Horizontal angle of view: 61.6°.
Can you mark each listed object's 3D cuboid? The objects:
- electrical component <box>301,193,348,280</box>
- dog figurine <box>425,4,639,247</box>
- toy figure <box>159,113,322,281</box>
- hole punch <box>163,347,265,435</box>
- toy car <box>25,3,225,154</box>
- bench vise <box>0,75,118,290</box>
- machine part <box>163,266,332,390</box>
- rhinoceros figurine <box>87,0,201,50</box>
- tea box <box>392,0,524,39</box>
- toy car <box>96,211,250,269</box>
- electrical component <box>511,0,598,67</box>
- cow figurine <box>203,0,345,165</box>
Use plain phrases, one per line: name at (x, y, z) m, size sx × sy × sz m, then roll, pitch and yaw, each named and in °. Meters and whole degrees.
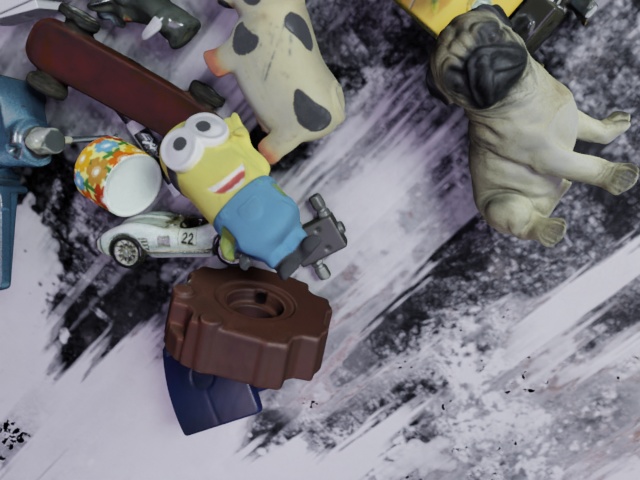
electrical component at (-0.001, -0.002, 0.599) m, size 0.063 × 0.021 × 0.094 m, roll -25°, pitch 105°, yaw 15°
dog figurine at (0.152, -0.094, 0.480) m, size 0.190 × 0.121 × 0.172 m, roll 30°, pitch 129°, yaw -11°
toy figure at (-0.081, -0.039, 0.508) m, size 0.180 × 0.082 × 0.089 m, roll 47°, pitch 141°, yaw 2°
hole punch at (-0.124, 0.159, 0.643) m, size 0.142 × 0.092 × 0.115 m, roll -23°, pitch 102°, yaw 19°
toy car at (-0.190, -0.151, 0.543) m, size 0.202 × 0.053 × 0.089 m, roll 27°, pitch 102°, yaw -18°
bench vise at (-0.349, -0.046, 0.567) m, size 0.224 × 0.129 × 0.240 m, roll 3°, pitch 93°, yaw 15°
machine part at (-0.071, 0.082, 0.564) m, size 0.179 × 0.179 × 0.056 m, roll 15°, pitch 108°, yaw 2°
rhinoceros figurine at (-0.192, -0.261, 0.501) m, size 0.190 × 0.073 × 0.112 m, roll 39°, pitch 109°, yaw -7°
tea box at (0.148, -0.252, 0.462) m, size 0.098 × 0.068 × 0.169 m, roll 37°, pitch 110°, yaw -7°
toy car at (-0.142, -0.006, 0.588) m, size 0.202 × 0.073 × 0.056 m, roll -1°, pitch 105°, yaw 8°
electrical component at (0.198, -0.185, 0.479) m, size 0.045 × 0.078 × 0.102 m, roll 46°, pitch 115°, yaw 10°
cow figurine at (-0.039, -0.185, 0.504) m, size 0.127 × 0.085 × 0.194 m, roll -24°, pitch 103°, yaw 21°
